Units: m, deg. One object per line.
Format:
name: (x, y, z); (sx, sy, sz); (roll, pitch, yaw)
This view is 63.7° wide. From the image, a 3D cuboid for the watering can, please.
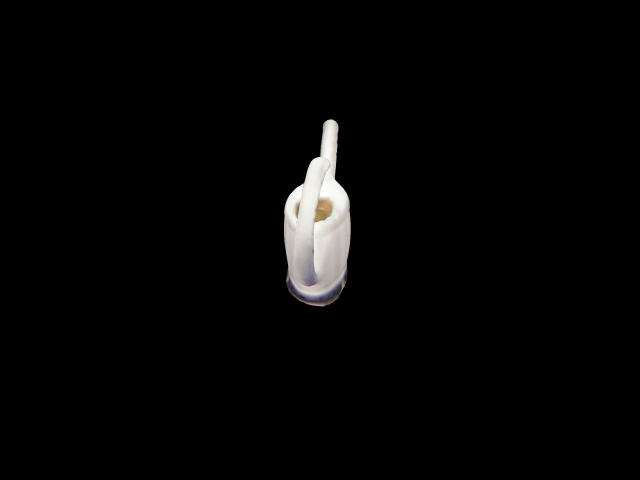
watering can: (0.003, -0.043, 0.850); (0.104, 0.219, 0.356); (5, 37, 7)
